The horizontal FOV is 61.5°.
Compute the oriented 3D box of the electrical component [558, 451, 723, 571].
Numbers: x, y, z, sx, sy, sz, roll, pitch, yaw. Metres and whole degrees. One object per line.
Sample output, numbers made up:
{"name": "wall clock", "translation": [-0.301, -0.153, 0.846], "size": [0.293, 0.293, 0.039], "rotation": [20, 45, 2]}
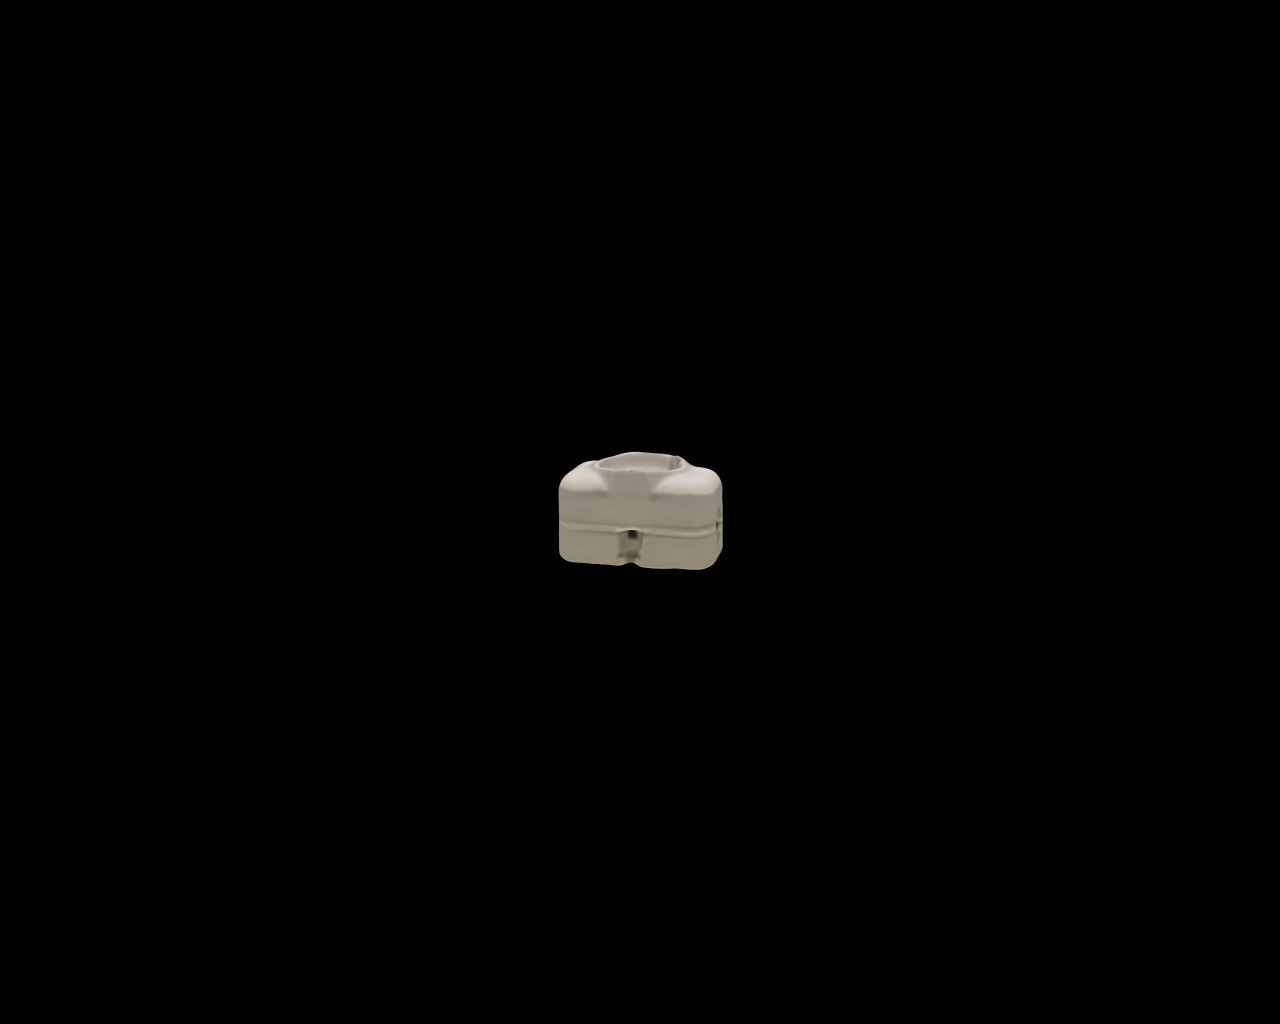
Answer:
{"name": "electrical component", "translation": [0.001, -0.003, 0.650], "size": [0.095, 0.059, 0.054], "rotation": [4, 16, 14]}
